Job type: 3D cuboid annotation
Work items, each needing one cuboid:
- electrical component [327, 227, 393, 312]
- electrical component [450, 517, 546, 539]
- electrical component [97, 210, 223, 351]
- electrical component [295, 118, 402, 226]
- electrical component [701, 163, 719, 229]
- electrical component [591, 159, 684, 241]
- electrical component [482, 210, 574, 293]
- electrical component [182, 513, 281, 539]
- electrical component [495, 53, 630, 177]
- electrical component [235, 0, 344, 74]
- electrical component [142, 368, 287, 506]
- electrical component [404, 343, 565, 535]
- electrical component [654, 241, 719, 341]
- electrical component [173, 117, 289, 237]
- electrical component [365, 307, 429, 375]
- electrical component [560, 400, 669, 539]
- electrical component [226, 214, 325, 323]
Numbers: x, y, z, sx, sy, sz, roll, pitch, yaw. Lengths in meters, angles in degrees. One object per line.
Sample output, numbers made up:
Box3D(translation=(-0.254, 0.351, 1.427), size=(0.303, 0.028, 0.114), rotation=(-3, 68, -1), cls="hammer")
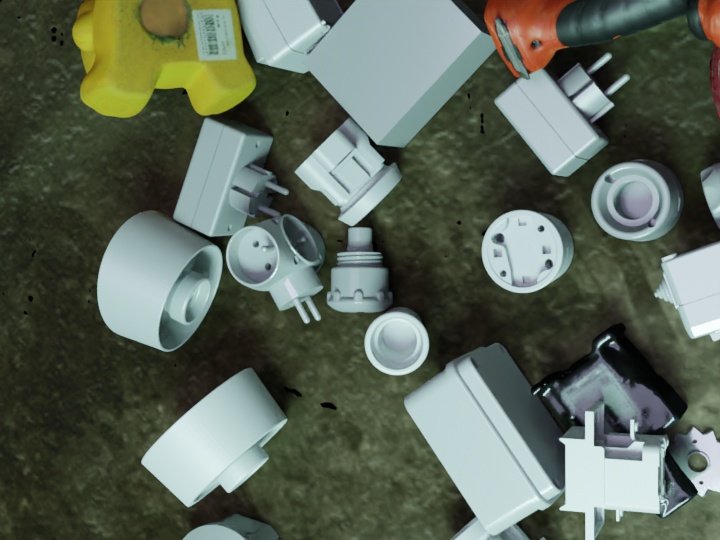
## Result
Box3D(translation=(0.000, 0.000, 0.789), size=(0.048, 0.048, 0.062), rotation=(-1, 87, 24), cls="electrical component")
Box3D(translation=(0.092, 0.204, 0.755), size=(0.057, 0.058, 0.078), rotation=(48, 114, 11), cls="electrical component")
Box3D(translation=(-0.152, 0.011, 0.826), size=(0.064, 0.099, 0.099), rotation=(24, 103, 14), cls="electrical component")
Box3D(translation=(-0.008, -0.069, 0.773), size=(0.058, 0.078, 0.057), rotation=(-45, 96, -3), cls="electrical component")
Box3D(translation=(0.250, -0.053, 0.676), size=(0.062, 0.043, 0.043), rotation=(-19, 86, 22), cls="electrical component")
Box3D(translation=(0.181, -0.045, 0.704), size=(0.055, 0.047, 0.055), rotation=(2, 94, 23), cls="electrical component")
Box3D(translation=(0.117, -0.014, 0.735), size=(0.055, 0.047, 0.055), rotation=(2, 94, 23), cls="electrical component")
Box3D(translation=(-0.101, 0.234, 0.844), size=(0.080, 0.051, 0.080), rotation=(2, 94, 23), cls="electrical component")
Box3D(translation=(0.143, -0.111, 0.717), size=(0.077, 0.047, 0.065), rotation=(-40, 78, 19), cls="electrical component")
Box3D(translation=(-0.058, -0.198, 0.789), size=(0.061, 0.062, 0.096), rotation=(-32, 81, 22), cls="electrical component")
Box3D(translation=(-0.103, 0.132, 0.811), size=(0.108, 0.108, 0.060), rotation=(-45, 83, 20), cls="electrical component")
Box3D(translation=(0.093, 0.112, 0.737), size=(0.057, 0.078, 0.113), rotation=(-38, 79, 24), cls="electrical component")
Box3D(translation=(0.235, 0.009, 0.677), size=(0.096, 0.062, 0.061), rotation=(-21, 85, 23), cls="electrical component")
Box3D(translation=(-0.089, -0.064, 0.820), size=(0.076, 0.047, 0.083), rotation=(25, 103, 20), cls="electrical component")
Box3D(translation=(0.028, 0.047, 0.767), size=(0.044, 0.065, 0.044), rotation=(0, 96, 5), cls="electrical component")
Box3D(translation=(0.161, 0.126, 0.676), size=(0.064, 0.042, 0.081), rotation=(1, 94, 23), cls="electrical component")
Box3D(translation=(-0.052, 0.003, 0.793), size=(0.044, 0.077, 0.079), rotation=(-32, 81, 22), cls="electrical component")
